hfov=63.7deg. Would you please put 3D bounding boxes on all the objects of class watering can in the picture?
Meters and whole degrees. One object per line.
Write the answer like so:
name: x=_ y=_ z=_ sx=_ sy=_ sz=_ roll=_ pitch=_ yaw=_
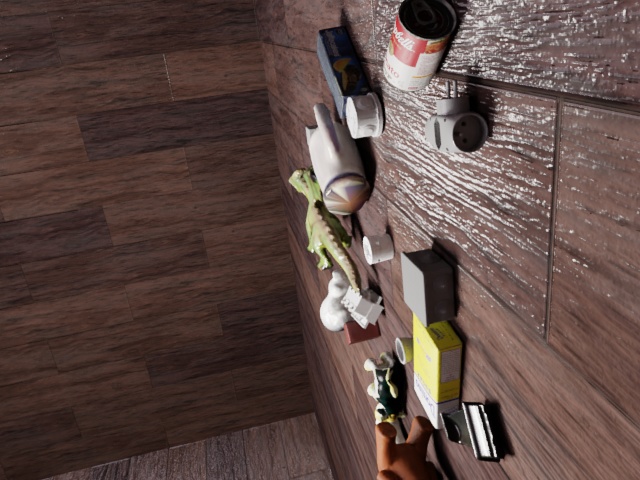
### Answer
watering can: x=0.043 y=-0.156 z=1.149 sx=0.342 sy=0.104 sz=0.228 roll=65 pitch=-171 yaw=-66

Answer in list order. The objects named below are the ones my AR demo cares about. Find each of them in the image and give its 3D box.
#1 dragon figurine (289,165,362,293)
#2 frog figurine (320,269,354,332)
dragon figurine: x=0.004 y=-0.064 z=1.270 sx=0.417 sy=0.122 sz=0.238 roll=-128 pitch=16 yaw=-58
frog figurine: x=0.047 y=0.167 z=1.423 sx=0.139 sy=0.122 sz=0.157 roll=-69 pitch=-39 yaw=-69
